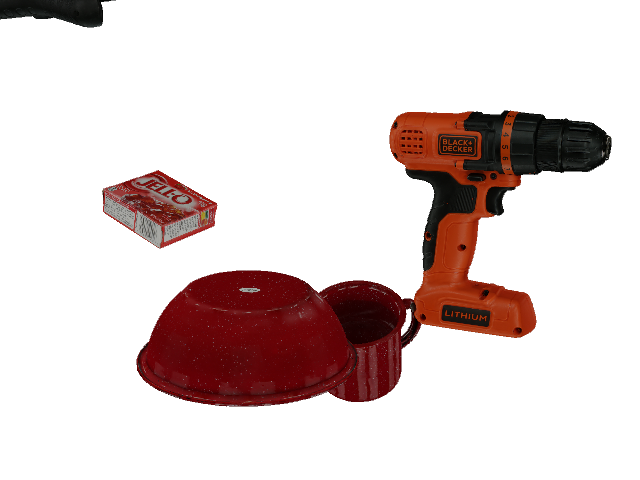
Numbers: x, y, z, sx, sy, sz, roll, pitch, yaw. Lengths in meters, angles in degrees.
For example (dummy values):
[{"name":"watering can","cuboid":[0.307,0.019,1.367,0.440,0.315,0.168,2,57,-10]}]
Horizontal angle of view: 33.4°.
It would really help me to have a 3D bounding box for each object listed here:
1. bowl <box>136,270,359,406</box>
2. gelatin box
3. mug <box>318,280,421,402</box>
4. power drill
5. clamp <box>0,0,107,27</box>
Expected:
[{"name":"bowl","cuboid":[-0.052,0.061,0.767,0.162,0.055,0.162,1,16,0]},{"name":"gelatin box","cuboid":[-0.158,-0.033,1.045,0.089,0.030,0.073,30,36,31]},{"name":"mug","cuboid":[0.046,0.094,1.016,0.117,0.081,0.093,-24,42,-22]},{"name":"power drill","cuboid":[0.148,-0.016,0.901,0.185,0.188,0.057,6,14,26]},{"name":"clamp","cuboid":[-0.195,-0.188,0.800,0.172,0.039,0.120,12,24,28]}]
